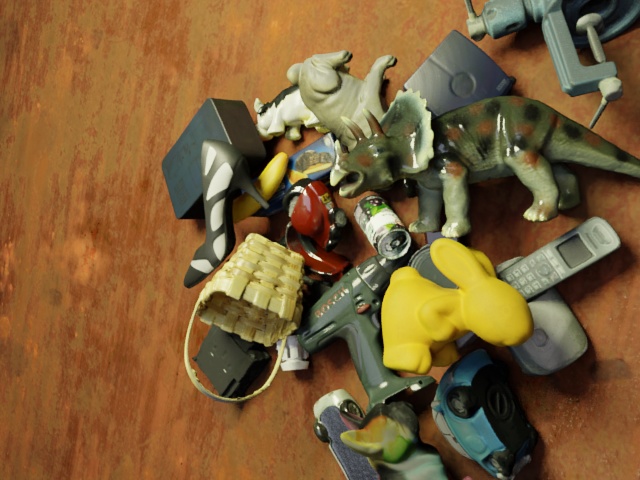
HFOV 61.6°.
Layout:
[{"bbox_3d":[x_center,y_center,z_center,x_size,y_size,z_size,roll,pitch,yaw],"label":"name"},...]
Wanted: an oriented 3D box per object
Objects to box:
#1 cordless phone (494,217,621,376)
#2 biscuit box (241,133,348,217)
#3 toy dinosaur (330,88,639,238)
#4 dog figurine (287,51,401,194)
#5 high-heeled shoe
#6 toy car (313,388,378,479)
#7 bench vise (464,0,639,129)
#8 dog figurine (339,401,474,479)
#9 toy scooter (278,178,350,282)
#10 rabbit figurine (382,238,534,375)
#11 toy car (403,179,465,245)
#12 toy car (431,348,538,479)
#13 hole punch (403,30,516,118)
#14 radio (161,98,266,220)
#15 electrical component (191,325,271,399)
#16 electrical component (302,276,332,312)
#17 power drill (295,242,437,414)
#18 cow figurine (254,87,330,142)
[{"bbox_3d":[0.305,0.069,0.671,0.184,0.088,0.147,-37,69,21],"label":"cordless phone"},{"bbox_3d":[-0.038,-0.103,0.903,0.203,0.059,0.063,-27,75,29],"label":"biscuit box"},{"bbox_3d":[0.211,-0.112,0.666,0.405,0.131,0.192,-12,100,2],"label":"toy dinosaur"},{"bbox_3d":[0.037,-0.168,0.801,0.172,0.121,0.190,2,88,5],"label":"dog figurine"},{"bbox_3d":[-0.188,-0.037,0.859,0.145,0.086,0.248,43,111,-5],"label":"high-heeled shoe"},{"bbox_3d":[0.060,0.330,0.830,0.073,0.056,0.202,-39,70,18],"label":"toy car"},{"bbox_3d":[0.296,-0.261,0.653,0.224,0.128,0.240,-10,64,13],"label":"bench vise"},{"bbox_3d":[0.102,0.325,0.721,0.219,0.108,0.191,36,97,0],"label":"dog figurine"},{"bbox_3d":[-0.002,-0.003,0.853,0.135,0.075,0.183,38,137,22],"label":"toy scooter"},{"bbox_3d":[0.171,0.083,0.652,0.173,0.122,0.162,-8,73,42],"label":"rabbit figurine"},{"bbox_3d":[0.176,-0.021,0.770,0.089,0.053,0.202,-11,86,25],"label":"toy car"},{"bbox_3d":[0.209,0.235,0.722,0.103,0.109,0.161,-35,82,50],"label":"toy car"},{"bbox_3d":[0.188,-0.206,0.737,0.116,0.092,0.142,43,91,24],"label":"hole punch"},{"bbox_3d":[-0.199,-0.142,0.967,0.229,0.073,0.131,-37,67,41],"label":"radio"},{"bbox_3d":[-0.156,0.203,0.969,0.115,0.058,0.134,41,110,24],"label":"electrical component"},{"bbox_3d":[0.003,0.098,0.892,0.094,0.021,0.063,22,99,31],"label":"electrical component"},{"bbox_3d":[0.087,0.137,0.801,0.232,0.086,0.207,-34,76,13],"label":"power drill"},{"bbox_3d":[-0.057,-0.221,0.913,0.168,0.068,0.098,-5,86,32],"label":"cow figurine"}]
